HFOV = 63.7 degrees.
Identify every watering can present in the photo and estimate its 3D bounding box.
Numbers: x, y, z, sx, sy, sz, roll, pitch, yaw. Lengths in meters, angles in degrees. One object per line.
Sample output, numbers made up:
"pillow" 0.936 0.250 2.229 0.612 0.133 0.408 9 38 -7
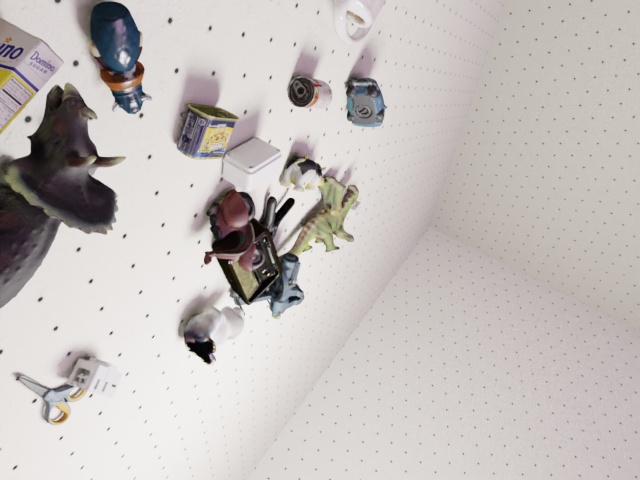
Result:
"watering can" 0.085 -0.550 1.086 0.104 0.224 0.347 27 4 14

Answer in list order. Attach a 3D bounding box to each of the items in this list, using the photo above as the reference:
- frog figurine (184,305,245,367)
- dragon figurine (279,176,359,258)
"frog figurine" -0.256 0.212 1.270 0.123 0.134 0.163 8 40 20
"dragon figurine" 0.005 -0.081 1.603 0.123 0.239 0.415 14 23 34
